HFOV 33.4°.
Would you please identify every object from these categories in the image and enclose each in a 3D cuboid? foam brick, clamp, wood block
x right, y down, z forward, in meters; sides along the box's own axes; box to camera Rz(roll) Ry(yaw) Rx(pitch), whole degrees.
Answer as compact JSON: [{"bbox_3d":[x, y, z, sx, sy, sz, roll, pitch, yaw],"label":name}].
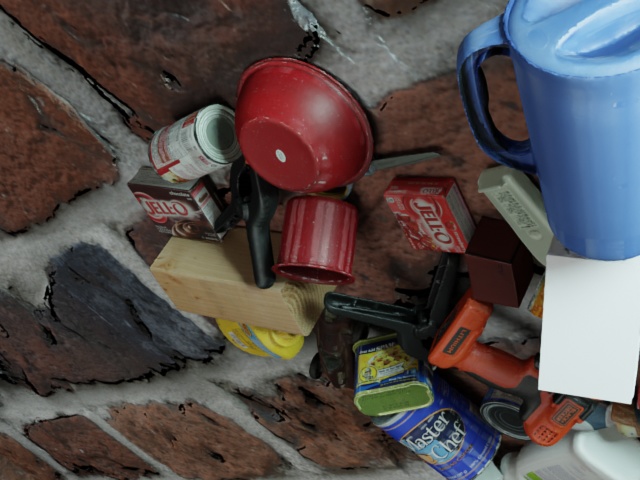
[{"bbox_3d":[0.185,0.024,1.097,0.053,0.051,0.078,13,145,26],"label":"foam brick"},{"bbox_3d":[0.111,0.093,1.233,0.165,0.036,0.210,-17,137,17],"label":"clamp"},{"bbox_3d":[-0.084,-0.040,1.221,0.120,0.039,0.171,36,132,38],"label":"clamp"},{"bbox_3d":[-0.096,0.045,1.335,0.206,0.090,0.090,8,142,34],"label":"wood block"}]

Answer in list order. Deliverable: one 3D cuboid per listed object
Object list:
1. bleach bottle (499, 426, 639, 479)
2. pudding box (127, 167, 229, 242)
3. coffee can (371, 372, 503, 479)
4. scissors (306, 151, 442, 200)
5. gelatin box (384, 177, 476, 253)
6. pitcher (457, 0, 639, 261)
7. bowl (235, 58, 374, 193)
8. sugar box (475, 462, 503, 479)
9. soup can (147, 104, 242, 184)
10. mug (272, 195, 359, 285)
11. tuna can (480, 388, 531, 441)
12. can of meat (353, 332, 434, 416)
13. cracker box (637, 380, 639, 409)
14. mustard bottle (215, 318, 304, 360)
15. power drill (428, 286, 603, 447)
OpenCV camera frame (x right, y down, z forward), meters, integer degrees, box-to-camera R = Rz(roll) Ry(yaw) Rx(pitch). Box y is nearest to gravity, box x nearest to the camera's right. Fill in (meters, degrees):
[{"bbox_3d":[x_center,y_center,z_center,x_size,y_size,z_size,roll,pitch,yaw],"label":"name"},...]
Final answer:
[{"bbox_3d":[0.300,0.285,1.368,0.102,0.068,0.251,37,151,-9],"label":"bleach bottle"},{"bbox_3d":[-0.172,-0.045,1.321,0.114,0.039,0.090,6,141,36],"label":"pudding box"},{"bbox_3d":[0.151,0.237,1.386,0.140,0.102,0.103,39,149,-14],"label":"coffee can"},{"bbox_3d":[0.031,-0.087,1.104,0.096,0.016,0.202,41,148,-16],"label":"scissors"},{"bbox_3d":[0.116,-0.025,1.105,0.073,0.030,0.089,5,141,37],"label":"gelatin box"},{"bbox_3d":[0.211,-0.092,0.830,0.149,0.145,0.243,37,160,36],"label":"pitcher"},{"bbox_3d":[-0.029,-0.101,1.077,0.162,0.055,0.162,21,141,19],"label":"bowl"},{"bbox_3d":[0.216,0.348,1.510,0.093,0.048,0.176,54,167,36],"label":"sugar box"},{"bbox_3d":[-0.135,-0.105,1.173,0.068,0.068,0.102,45,147,-22],"label":"soup can"},{"bbox_3d":[-0.008,0.001,1.182,0.093,0.081,0.117,15,165,-27],"label":"mug"},{"bbox_3d":[0.245,0.215,1.339,0.086,0.033,0.086,23,148,15],"label":"tuna can"},{"bbox_3d":[0.091,0.165,1.318,0.102,0.084,0.057,-15,134,19],"label":"can of meat"},{"bbox_3d":[0.395,0.106,1.014,0.164,0.072,0.213,16,147,25],"label":"cracker box"},{"bbox_3d":[-0.071,0.116,1.404,0.096,0.058,0.192,47,162,-15],"label":"mustard bottle"},{"bbox_3d":[0.227,0.126,1.160,0.187,0.057,0.185,32,125,1],"label":"power drill"}]
